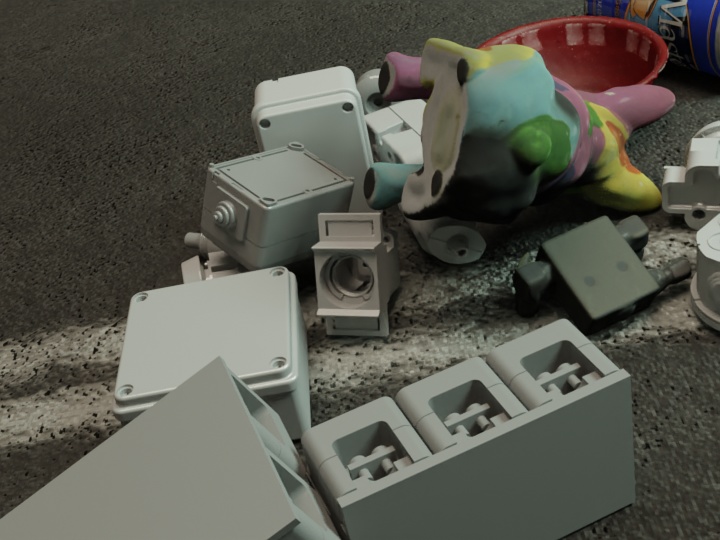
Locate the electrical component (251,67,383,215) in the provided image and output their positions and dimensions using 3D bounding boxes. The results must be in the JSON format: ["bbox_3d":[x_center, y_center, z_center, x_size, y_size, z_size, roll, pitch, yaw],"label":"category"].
[{"bbox_3d":[-0.031,-0.082,0.787,0.078,0.113,0.057,-11,33,2],"label":"electrical component"}]

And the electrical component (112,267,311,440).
[{"bbox_3d":[-0.088,0.057,0.660,0.109,0.056,0.108,-10,35,3],"label":"electrical component"}]

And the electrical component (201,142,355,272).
[{"bbox_3d":[-0.061,-0.038,0.715,0.062,0.061,0.096,35,38,32],"label":"electrical component"}]

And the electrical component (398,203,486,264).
[{"bbox_3d":[0.058,-0.033,0.751,0.043,0.043,0.081,-17,35,-6],"label":"electrical component"}]

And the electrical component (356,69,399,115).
[{"bbox_3d":[0.016,-0.154,0.933,0.048,0.048,0.062,-8,29,6],"label":"electrical component"}]

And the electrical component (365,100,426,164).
[{"bbox_3d":[0.046,-0.090,0.825,0.059,0.053,0.095,-22,36,-13],"label":"electrical component"}]

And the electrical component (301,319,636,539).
[{"bbox_3d":[0.055,0.096,0.533,0.150,0.089,0.061,-22,36,-13],"label":"electrical component"}]

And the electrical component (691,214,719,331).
[{"bbox_3d":[0.240,0.000,0.643,0.080,0.051,0.080,-8,35,6],"label":"electrical component"}]

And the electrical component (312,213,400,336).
[{"bbox_3d":[0.000,0.000,0.703,0.042,0.081,0.064,2,15,18],"label":"electrical component"}]

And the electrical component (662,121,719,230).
[{"bbox_3d":[0.247,-0.064,0.726,0.078,0.058,0.057,3,41,21],"label":"electrical component"}]

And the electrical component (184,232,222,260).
[{"bbox_3d":[-0.102,-0.019,0.789,0.061,0.035,0.035,7,39,29],"label":"electrical component"}]

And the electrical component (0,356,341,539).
[{"bbox_3d":[-0.107,0.143,0.496,0.186,0.060,0.105,-37,43,2],"label":"electrical component"}]

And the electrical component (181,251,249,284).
[{"bbox_3d":[-0.091,0.011,0.735,0.055,0.048,0.066,-9,34,-9],"label":"electrical component"}]
